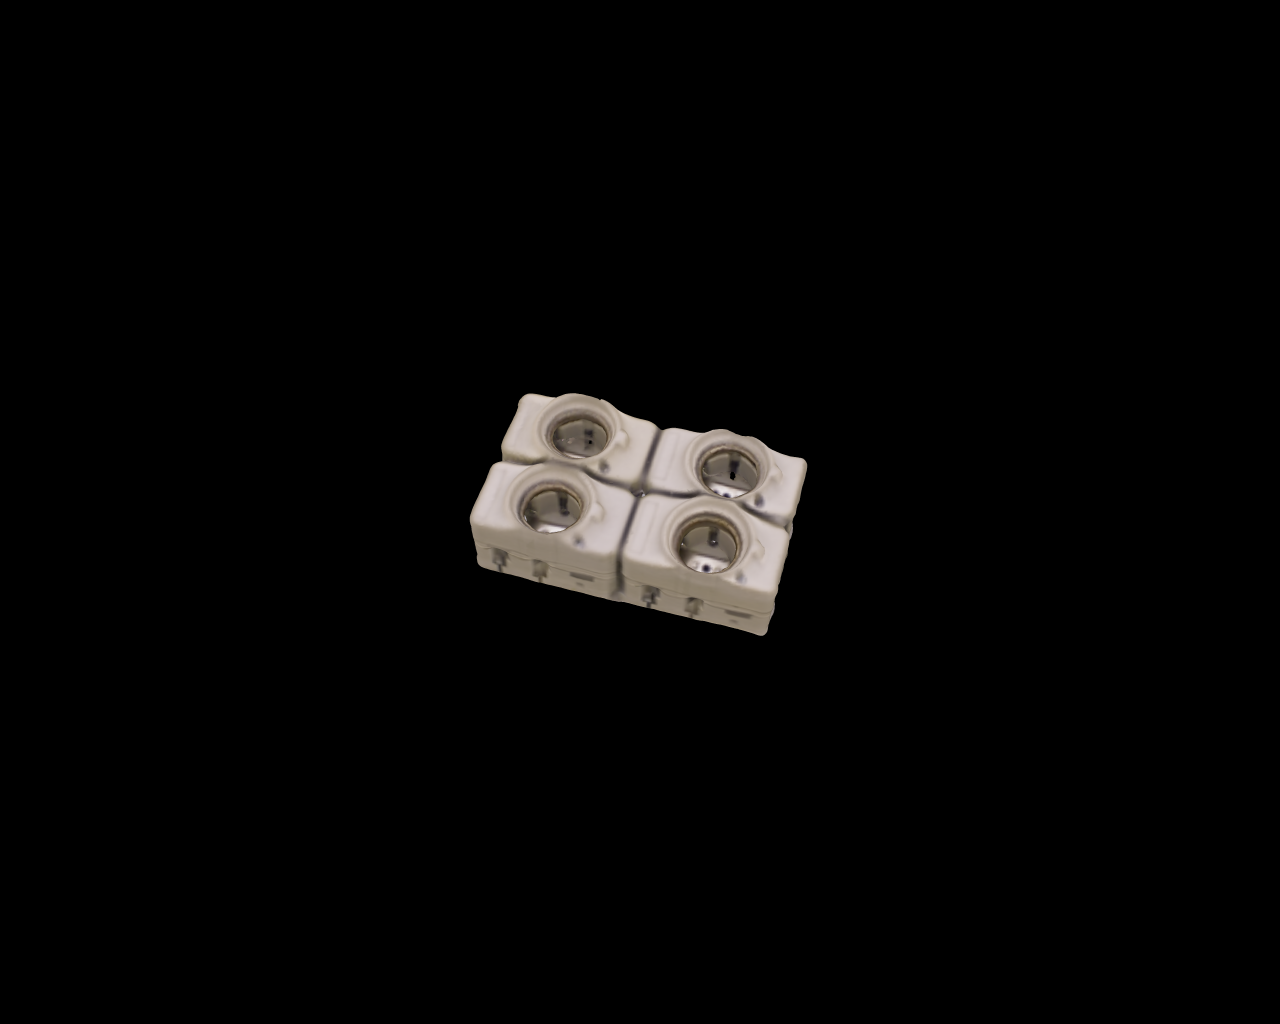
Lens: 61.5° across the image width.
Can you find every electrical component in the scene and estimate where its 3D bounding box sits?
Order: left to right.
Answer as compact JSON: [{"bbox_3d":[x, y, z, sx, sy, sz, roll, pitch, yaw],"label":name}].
[{"bbox_3d":[0.001,-0.003,0.650,0.186,0.105,0.060,14,-32,9],"label":"electrical component"}]
